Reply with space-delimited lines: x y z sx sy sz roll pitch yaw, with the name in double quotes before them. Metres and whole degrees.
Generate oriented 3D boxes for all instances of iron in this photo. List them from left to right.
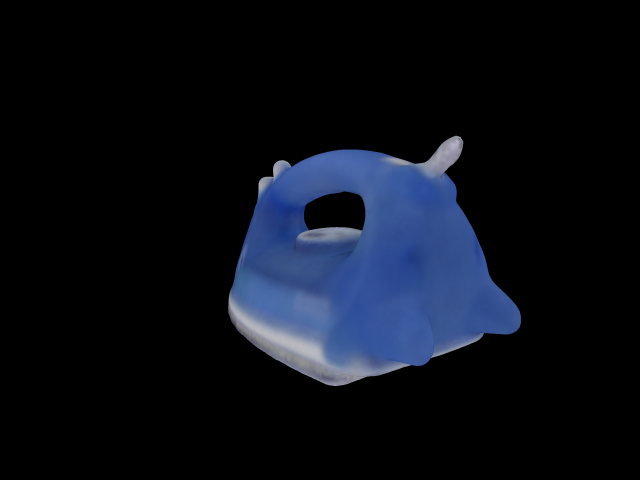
"iron" 0.004 0.001 0.400 0.119 0.141 0.257 -7 11 -39
